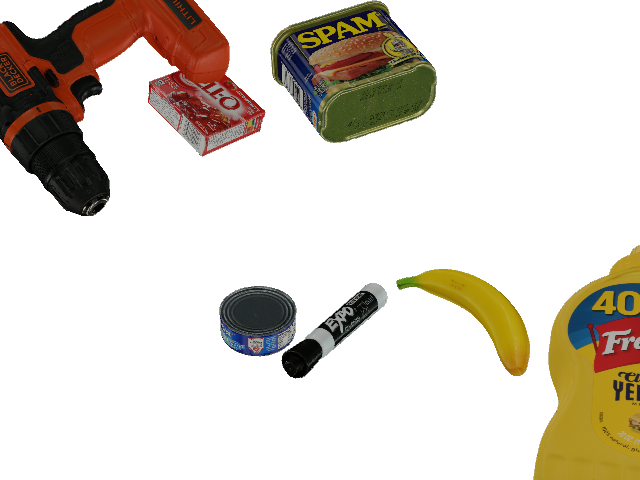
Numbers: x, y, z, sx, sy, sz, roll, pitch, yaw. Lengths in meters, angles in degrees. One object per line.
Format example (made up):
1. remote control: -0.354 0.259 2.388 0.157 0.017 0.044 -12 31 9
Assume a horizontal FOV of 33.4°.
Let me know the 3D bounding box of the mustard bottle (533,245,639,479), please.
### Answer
1. mustard bottle: 0.164 0.070 0.544 0.096 0.058 0.191 7 41 13

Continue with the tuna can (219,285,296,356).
1. tuna can: -0.070 0.090 1.192 0.086 0.034 0.086 1 36 -1

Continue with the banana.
1. banana: 0.164 0.076 1.117 0.069 0.037 0.198 -39 40 -13

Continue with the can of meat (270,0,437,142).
1. can of meat: 0.026 -0.126 0.803 0.102 0.084 0.057 -20 -39 -16

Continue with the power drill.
1. power drill: -0.164 -0.123 0.813 0.187 0.184 0.057 -32 -15 -29

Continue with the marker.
1. marker: 0.010 0.057 0.689 0.020 0.020 0.120 0 19 30

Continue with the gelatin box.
1. gelatin box: -0.109 -0.128 1.011 0.073 0.030 0.089 -28 62 -35
